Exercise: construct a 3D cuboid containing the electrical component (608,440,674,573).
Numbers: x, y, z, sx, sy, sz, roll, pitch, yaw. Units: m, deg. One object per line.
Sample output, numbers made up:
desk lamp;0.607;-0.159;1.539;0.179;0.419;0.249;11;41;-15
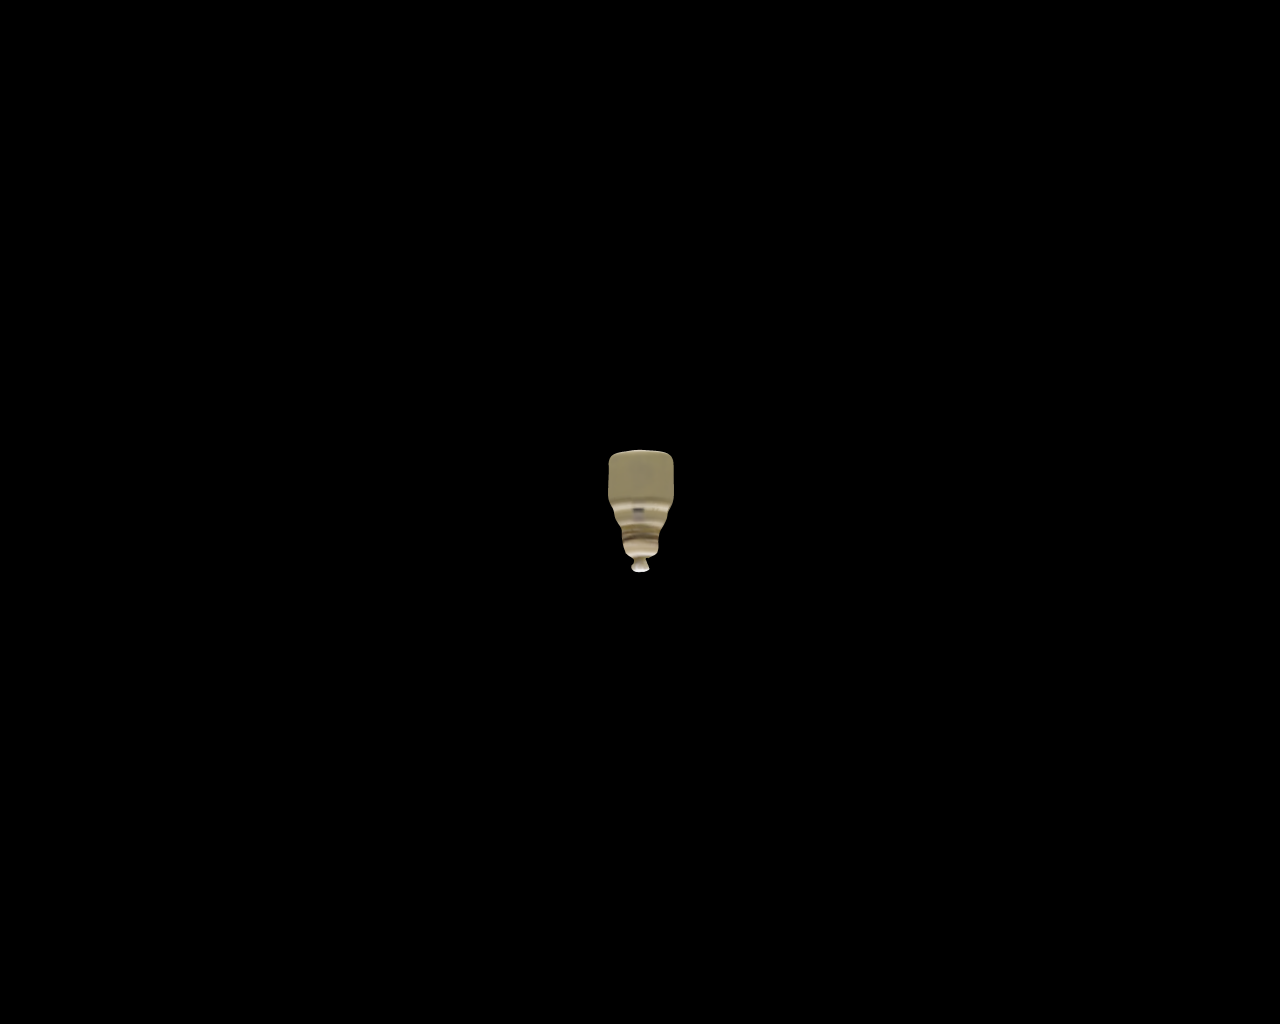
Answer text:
electrical component;0.001;-0.003;0.650;0.040;0.078;0.040;0;-7;0
